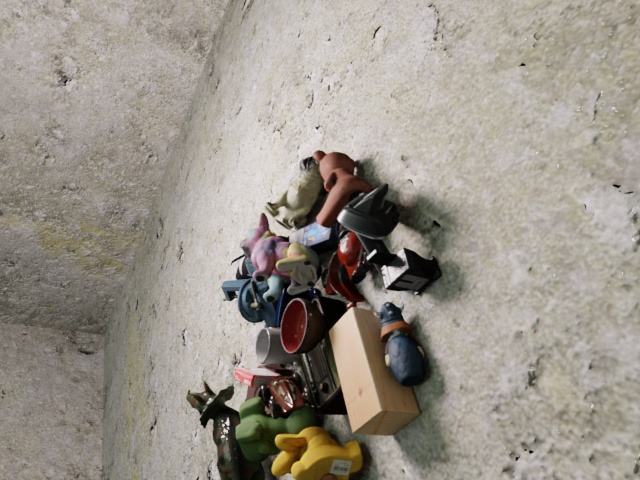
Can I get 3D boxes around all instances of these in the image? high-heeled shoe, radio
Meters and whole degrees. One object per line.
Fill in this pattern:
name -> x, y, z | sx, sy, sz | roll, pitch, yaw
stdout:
high-heeled shoe -> -0.164, 0.065, 1.455 | 0.249, 0.086, 0.145 | -40, 6, 25
radio -> 0.020, 0.240, 1.122 | 0.131, 0.073, 0.230 | -57, 34, 30

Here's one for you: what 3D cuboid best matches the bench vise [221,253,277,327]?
bench vise -> -0.187, 0.125, 1.410 | 0.241, 0.129, 0.223 | -7, 115, 43

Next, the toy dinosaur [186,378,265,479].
toy dinosaur -> -0.211, 0.498, 1.299 | 0.405, 0.131, 0.191 | 48, 159, 49

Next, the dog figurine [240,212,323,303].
dog figurine -> -0.095, 0.023, 1.260 | 0.192, 0.108, 0.219 | -20, 43, 9

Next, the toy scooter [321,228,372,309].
toy scooter -> 0.066, 0.067, 1.117 | 0.183, 0.075, 0.135 | -62, 32, 30

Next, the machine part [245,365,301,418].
machine part -> -0.118, 0.385, 1.291 | 0.179, 0.056, 0.179 | -16, 69, 48

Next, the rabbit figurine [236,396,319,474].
rabbit figurine -> -0.080, 0.420, 1.155 | 0.121, 0.170, 0.159 | -90, -14, -77

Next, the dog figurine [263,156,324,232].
dog figurine -> -0.042, -0.119, 1.394 | 0.190, 0.121, 0.172 | -52, 4, -11

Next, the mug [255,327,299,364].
mug -> -0.094, 0.264, 1.279 | 0.109, 0.107, 0.081 | -63, 30, 31

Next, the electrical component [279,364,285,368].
electrical component -> -0.110, 0.337, 1.361 | 0.063, 0.021, 0.094 | -65, 30, 18

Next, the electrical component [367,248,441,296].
electrical component -> 0.143, 0.051, 0.942 | 0.075, 0.119, 0.048 | -47, 40, 38

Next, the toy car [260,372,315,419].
toy car -> -0.071, 0.311, 1.101 | 0.202, 0.089, 0.053 | 164, 92, -78

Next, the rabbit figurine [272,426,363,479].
rabbit figurine -> -0.011, 0.426, 1.047 | 0.173, 0.162, 0.121 | -130, 44, -76

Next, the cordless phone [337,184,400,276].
cordless phone -> 0.122, -0.005, 1.035 | 0.089, 0.146, 0.184 | -26, 97, 26

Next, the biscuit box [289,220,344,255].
biscuit box -> -0.003, -0.004, 1.279 | 0.203, 0.063, 0.059 | -20, 60, 56

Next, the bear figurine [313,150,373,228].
bear figurine -> 0.041, -0.115, 1.195 | 0.131, 0.120, 0.196 | -69, 28, 21

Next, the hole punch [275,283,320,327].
hole punch -> -0.071, 0.160, 1.306 | 0.116, 0.092, 0.142 | 0, 82, 64

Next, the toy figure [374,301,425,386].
toy figure -> 0.139, 0.180, 0.950 | 0.057, 0.064, 0.154 | 118, 148, -41
